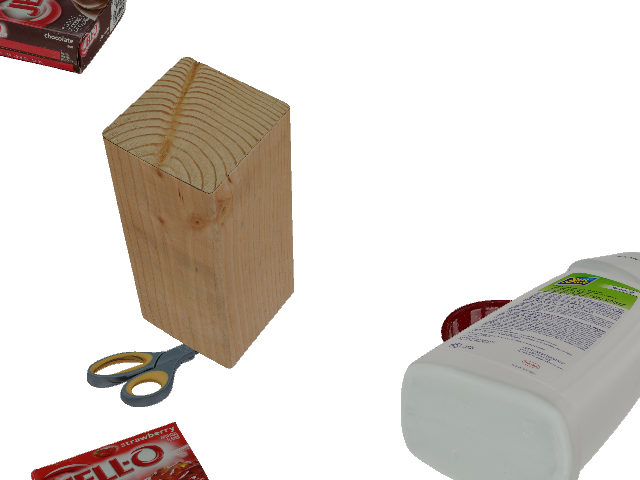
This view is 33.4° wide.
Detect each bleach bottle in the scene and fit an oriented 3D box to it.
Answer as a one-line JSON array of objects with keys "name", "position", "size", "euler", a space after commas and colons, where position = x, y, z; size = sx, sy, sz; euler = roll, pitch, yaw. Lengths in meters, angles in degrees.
[{"name": "bleach bottle", "position": [0.155, 0.060, 0.616], "size": [0.103, 0.068, 0.250], "euler": [16, 27, 36]}]

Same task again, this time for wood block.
[{"name": "wood block", "position": [-0.080, -0.013, 0.757], "size": [0.090, 0.090, 0.206], "euler": [28, -33, 20]}]

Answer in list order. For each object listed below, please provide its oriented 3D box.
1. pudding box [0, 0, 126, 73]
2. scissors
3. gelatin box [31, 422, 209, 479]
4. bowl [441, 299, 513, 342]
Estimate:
[{"name": "pudding box", "position": [-0.206, -0.176, 0.816], "size": [0.090, 0.039, 0.113], "euler": [14, 37, 2]}, {"name": "scissors", "position": [-0.139, 0.128, 1.107], "size": [0.201, 0.016, 0.096], "euler": [-11, 30, -28]}, {"name": "gelatin box", "position": [-0.109, 0.143, 0.595], "size": [0.089, 0.030, 0.073], "euler": [-16, 28, -20]}, {"name": "bowl", "position": [0.194, 0.120, 1.035], "size": [0.162, 0.055, 0.162], "euler": [4, 27, -2]}]
